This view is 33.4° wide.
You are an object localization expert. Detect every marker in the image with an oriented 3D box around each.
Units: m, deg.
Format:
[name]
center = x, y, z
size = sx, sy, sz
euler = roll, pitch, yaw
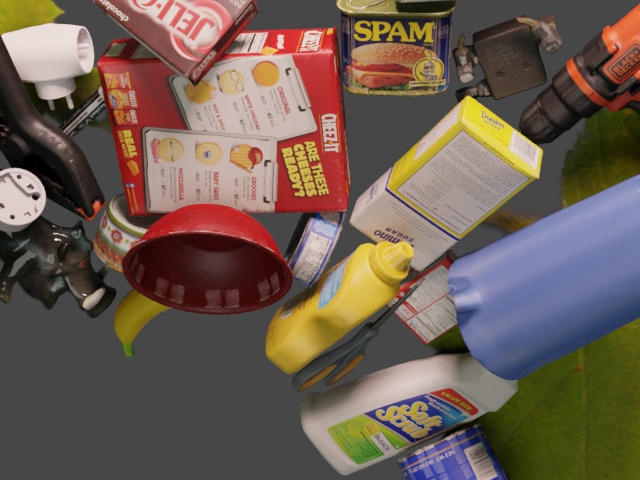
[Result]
[marker]
center = -0.238, -0.115, 1.042
size = 0.121, 0.020, 0.020
euler = -37, 112, 26

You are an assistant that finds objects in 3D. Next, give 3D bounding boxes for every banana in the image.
[banana]
center = -0.153, 0.061, 1.137
size = 0.198, 0.037, 0.069
euler = -27, 134, 23

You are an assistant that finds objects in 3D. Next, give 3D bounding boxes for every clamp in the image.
[clamp]
center = -0.291, -0.099, 1.019
size = 0.165, 0.036, 0.210
euler = -9, 127, 45

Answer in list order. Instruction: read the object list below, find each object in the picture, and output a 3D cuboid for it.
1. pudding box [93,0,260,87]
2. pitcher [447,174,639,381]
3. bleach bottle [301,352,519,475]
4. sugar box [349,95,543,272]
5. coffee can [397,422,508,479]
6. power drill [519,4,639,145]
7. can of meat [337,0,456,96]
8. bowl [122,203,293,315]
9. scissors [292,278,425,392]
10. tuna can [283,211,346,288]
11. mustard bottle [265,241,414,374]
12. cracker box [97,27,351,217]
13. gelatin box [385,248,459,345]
[pudding box]
center = -0.122, -0.201, 0.917
size = 0.113, 0.039, 0.090
euler = 39, 86, 13
[pitcher]
center = 0.252, 0.028, 0.983
size = 0.243, 0.149, 0.145
euler = -31, 105, 38
[bleach bottle]
center = 0.110, 0.168, 1.155
size = 0.251, 0.068, 0.102
euler = -27, 117, 19
[sugar box]
center = 0.116, -0.049, 1.005
size = 0.093, 0.048, 0.177
euler = 35, 136, -14
[coffee can]
center = 0.159, 0.283, 1.159
size = 0.103, 0.102, 0.140
euler = -31, 75, 24
[power drill]
center = 0.298, -0.108, 0.956
size = 0.187, 0.057, 0.185
euler = 37, 123, -17
[can of meat]
center = 0.067, -0.176, 0.941
size = 0.102, 0.057, 0.084
euler = 3, 128, 6
[bowl]
center = -0.105, 0.012, 1.018
size = 0.162, 0.055, 0.162
euler = 2, 149, 1
[scissors]
center = 0.032, 0.105, 1.097
size = 0.016, 0.096, 0.202
euler = 57, 145, 20
[tuna can]
center = -0.007, 0.001, 1.048
size = 0.033, 0.086, 0.086
euler = 24, 122, -8
[mustard bottle]
center = 0.025, 0.055, 1.051
size = 0.058, 0.096, 0.192
euler = 41, 131, -10
[cracker box]
center = -0.084, -0.108, 0.997
size = 0.214, 0.072, 0.164
euler = -2, 123, 7
[gelatin box]
center = 0.119, 0.057, 1.101
size = 0.089, 0.030, 0.073
euler = -36, 113, 26
